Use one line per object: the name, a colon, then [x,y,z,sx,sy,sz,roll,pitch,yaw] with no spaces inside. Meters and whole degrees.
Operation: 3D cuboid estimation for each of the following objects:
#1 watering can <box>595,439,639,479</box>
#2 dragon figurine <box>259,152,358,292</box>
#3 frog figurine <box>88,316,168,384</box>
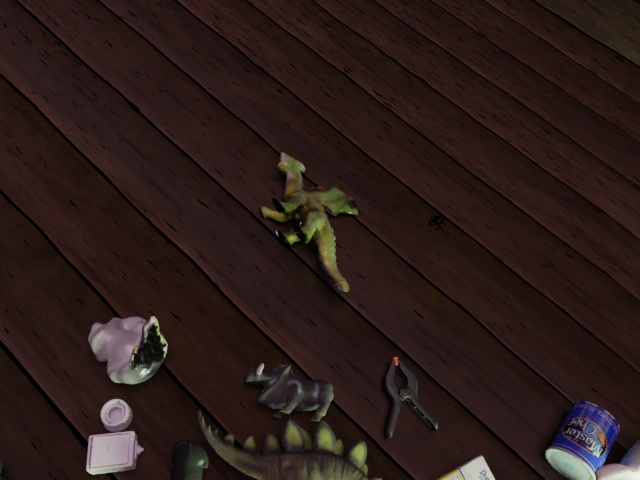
watering can: [0.669,0.468,1.057,0.349,0.219,0.106,-10,42,-16]
dragon figurine: [0.004,-0.066,1.317,0.246,0.119,0.414,-29,70,-35]
frog figurine: [-0.402,0.225,1.060,0.159,0.121,0.140,-8,63,25]
